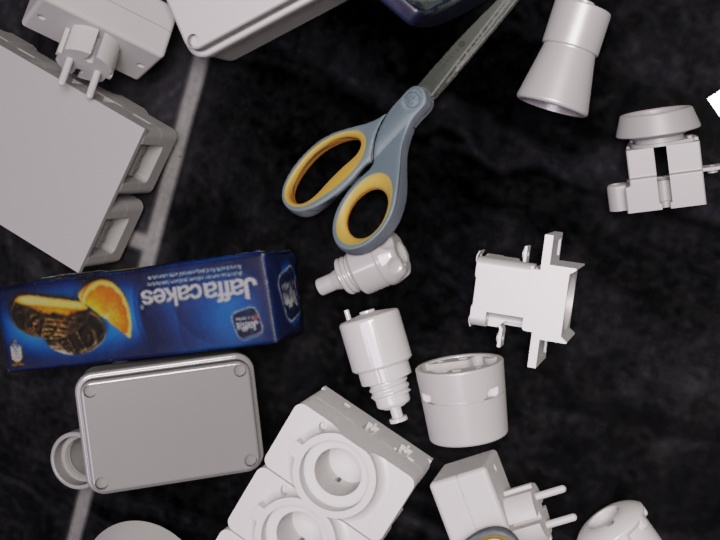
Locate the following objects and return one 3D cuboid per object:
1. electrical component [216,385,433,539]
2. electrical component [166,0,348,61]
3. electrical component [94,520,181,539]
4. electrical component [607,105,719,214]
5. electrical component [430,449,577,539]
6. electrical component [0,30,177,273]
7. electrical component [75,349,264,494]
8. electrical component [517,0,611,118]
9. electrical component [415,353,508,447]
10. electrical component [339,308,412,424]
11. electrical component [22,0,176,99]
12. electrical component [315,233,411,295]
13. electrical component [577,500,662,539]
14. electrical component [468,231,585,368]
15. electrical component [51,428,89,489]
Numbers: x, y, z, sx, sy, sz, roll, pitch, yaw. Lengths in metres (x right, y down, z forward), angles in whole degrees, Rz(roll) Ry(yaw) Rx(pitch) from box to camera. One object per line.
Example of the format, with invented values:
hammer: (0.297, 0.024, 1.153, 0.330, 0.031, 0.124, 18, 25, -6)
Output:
electrical component: (-0.033, 0.166, 0.704, 0.089, 0.062, 0.150, 33, 103, 11)
electrical component: (-0.067, -0.190, 0.683, 0.113, 0.057, 0.078, -24, 88, 17)
electrical component: (-0.158, 0.235, 0.757, 0.099, 0.064, 0.099, 1, 105, 5)
electrical component: (0.177, -0.066, 0.632, 0.066, 0.048, 0.055, -7, 101, 16)
electrical component: (0.097, 0.156, 0.674, 0.076, 0.047, 0.083, -21, 89, 16)
electrical component: (-0.230, -0.092, 0.736, 0.186, 0.060, 0.105, 30, 102, 11)
electrical component: (-0.124, 0.097, 0.703, 0.113, 0.057, 0.078, -7, 94, -11)
electrical component: (0.124, -0.128, 0.643, 0.044, 0.044, 0.065, 18, 95, 14)
electrical component: (0.065, 0.081, 0.673, 0.055, 0.055, 0.047, -6, 97, 16)
electrical component: (0.014, 0.060, 0.692, 0.040, 0.040, 0.078, -16, 91, 17)
electrical component: (-0.171, -0.146, 0.687, 0.047, 0.083, 0.075, -19, 53, 55)
electrical component: (0.000, 0.000, 0.693, 0.061, 0.035, 0.035, -24, 88, 19)
electrical component: (0.167, 0.176, 0.658, 0.048, 0.048, 0.062, -35, 92, 16)
electrical component: (0.102, 0.015, 0.662, 0.064, 0.042, 0.081, 9, 97, 16)
electrical component: (-0.187, 0.128, 0.752, 0.040, 0.046, 0.040, 2, 96, 16)
